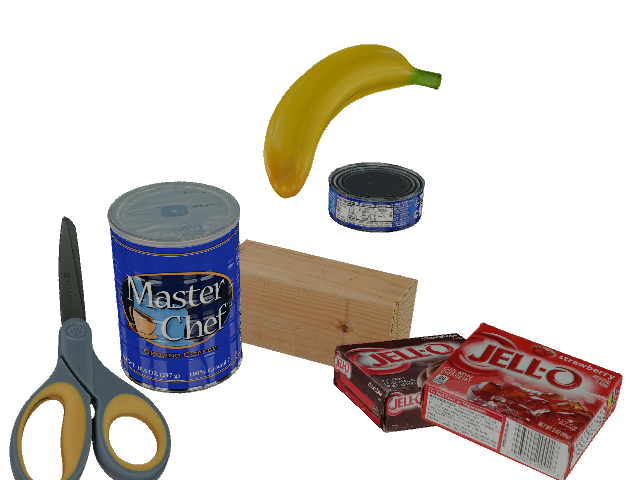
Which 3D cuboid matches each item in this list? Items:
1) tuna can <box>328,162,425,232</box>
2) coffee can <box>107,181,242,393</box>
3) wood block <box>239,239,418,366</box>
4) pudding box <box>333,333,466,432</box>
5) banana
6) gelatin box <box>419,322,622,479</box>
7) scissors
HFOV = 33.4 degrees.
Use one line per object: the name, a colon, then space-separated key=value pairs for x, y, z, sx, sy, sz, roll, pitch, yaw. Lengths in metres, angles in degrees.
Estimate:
tuna can: x=0.049 y=-0.039 z=0.951 sx=0.086 sy=0.034 sz=0.086 roll=1 pitch=25 yaw=-1
coffee can: x=-0.115 y=0.037 z=0.863 sx=0.103 sy=0.140 sz=0.103 roll=1 pitch=28 yaw=-1
wood block: x=-0.008 y=0.074 z=1.179 sx=0.206 sy=0.091 sz=0.090 roll=13 pitch=22 yaw=17
pudding box: x=0.078 y=0.106 z=0.812 sx=0.113 sy=0.039 sz=0.090 roll=-1 pitch=17 yaw=-24
banana: x=0.010 y=-0.096 z=0.750 sx=0.070 sy=0.037 sz=0.197 roll=28 pitch=46 yaw=24
gelatin box: x=0.110 y=0.086 z=0.591 sx=0.089 sy=0.030 sz=0.073 roll=21 pitch=35 yaw=28
scissors: x=-0.128 y=0.067 z=0.633 sx=0.096 sy=0.201 sz=0.016 roll=14 pitch=-45 yaw=-9
